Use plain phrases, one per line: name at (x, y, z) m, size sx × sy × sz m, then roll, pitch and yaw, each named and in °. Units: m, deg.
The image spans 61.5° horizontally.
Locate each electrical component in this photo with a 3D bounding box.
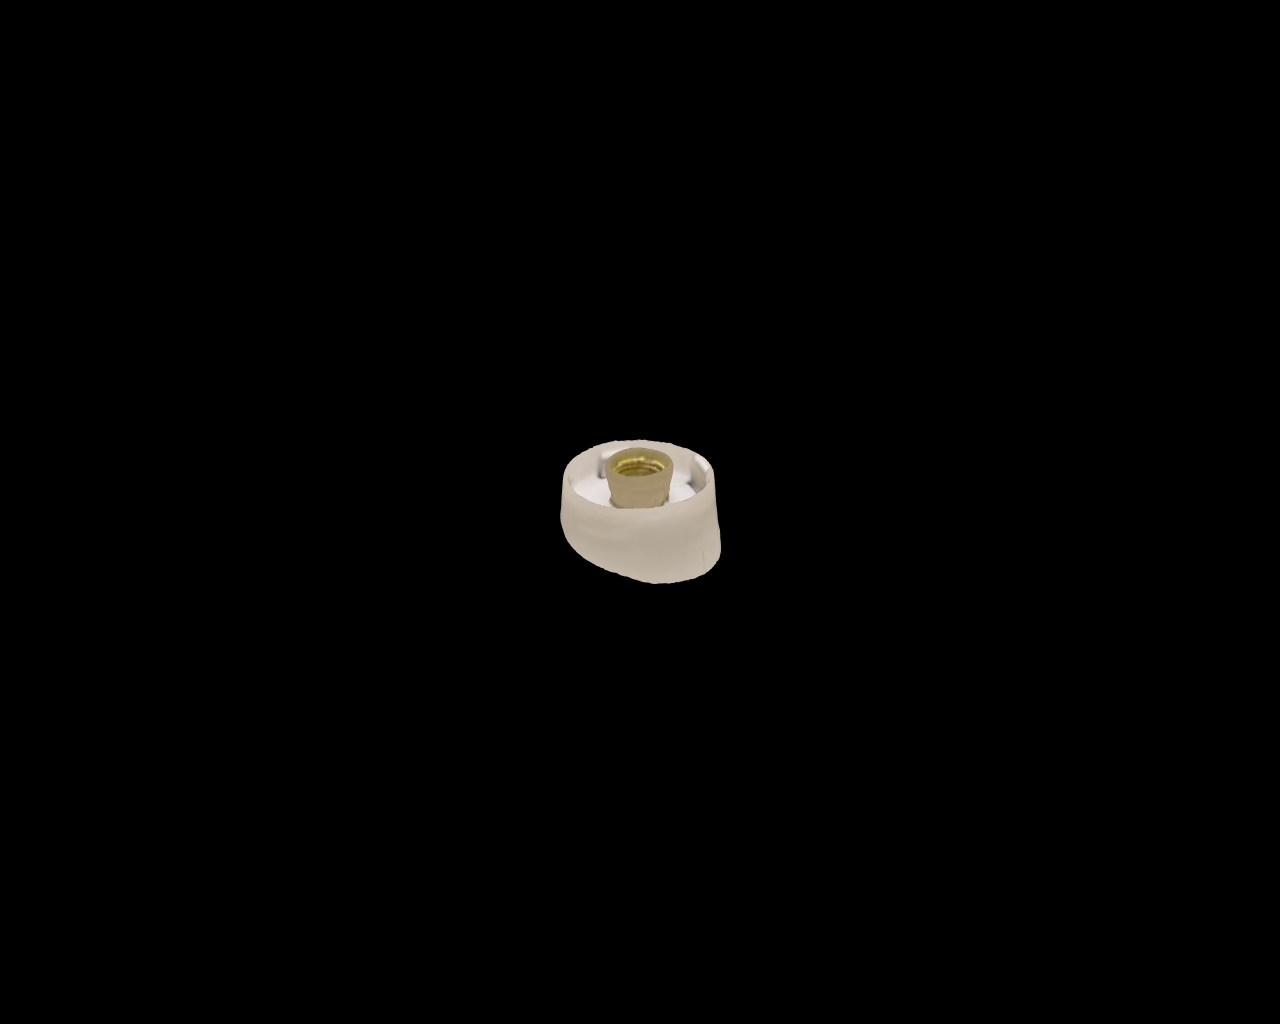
electrical component at (0.001, -0.003, 0.650) m, size 0.099 × 0.064 × 0.099 m, roll 0°, pitch 30°, yaw 0°
